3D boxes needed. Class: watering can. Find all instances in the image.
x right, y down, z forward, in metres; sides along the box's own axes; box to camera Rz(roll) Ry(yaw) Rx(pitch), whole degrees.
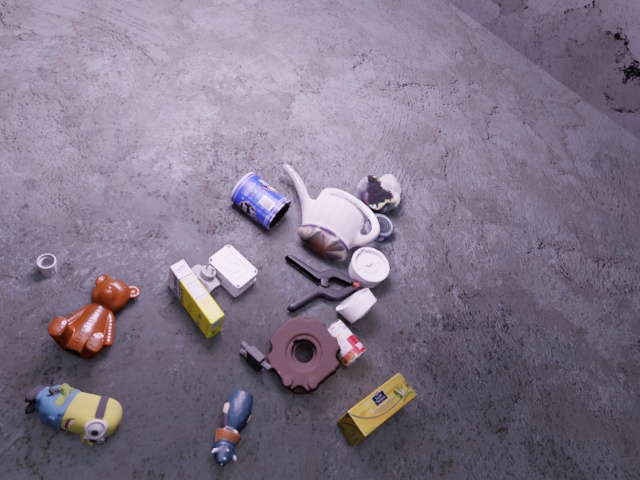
[{"bbox_3d":[0.004,-0.074,1.477,0.348,0.102,0.229,29,52,2],"label":"watering can"}]

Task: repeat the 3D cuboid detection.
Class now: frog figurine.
[{"bbox_3d":[0.189,-0.150,1.617,0.138,0.121,0.161,23,16,8],"label":"frog figurine"}]
